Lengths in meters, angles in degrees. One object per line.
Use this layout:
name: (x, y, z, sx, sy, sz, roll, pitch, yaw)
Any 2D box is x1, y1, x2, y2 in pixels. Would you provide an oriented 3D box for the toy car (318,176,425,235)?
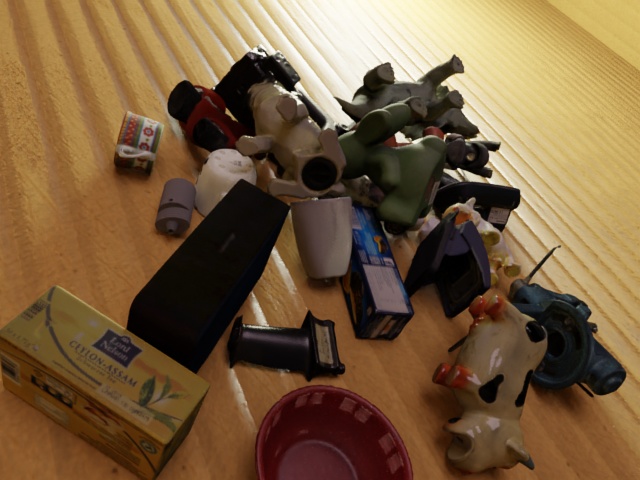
toy car: (0.076, -0.070, 0.870, 0.202, 0.056, 0.073, 22, 41, -7)

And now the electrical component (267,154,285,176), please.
electrical component: (-0.039, -0.141, 0.890, 0.078, 0.045, 0.102, 44, 43, 17)

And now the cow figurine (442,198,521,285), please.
cow figurine: (0.248, -0.011, 0.850, 0.167, 0.068, 0.098, 47, 26, -28)

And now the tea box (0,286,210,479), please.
tea box: (-0.194, 0.130, 0.481, 0.170, 0.098, 0.068, 32, 43, 3)

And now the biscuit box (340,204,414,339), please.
biscuit box: (0.064, 0.038, 0.746, 0.059, 0.062, 0.203, 7, 44, -22)

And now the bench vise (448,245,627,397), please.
bench vise: (0.299, 0.116, 0.753, 0.240, 0.128, 0.224, 10, 40, -25)

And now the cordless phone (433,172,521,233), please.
cordless phone: (0.258, -0.093, 0.989, 0.146, 0.088, 0.184, 4, 26, -25)

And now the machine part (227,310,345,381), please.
machine part: (-0.039, 0.120, 0.624, 0.139, 0.039, 0.084, 8, 53, -25)

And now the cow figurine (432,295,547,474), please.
cow figurine: (0.202, 0.174, 0.622, 0.127, 0.085, 0.195, 30, 75, 1)

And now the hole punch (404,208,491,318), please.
hole punch: (0.184, 0.037, 0.765, 0.092, 0.142, 0.116, 25, 54, -1)

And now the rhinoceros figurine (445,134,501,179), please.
rhinoceros figurine: (0.282, -0.164, 1.024, 0.112, 0.073, 0.190, 20, 14, 19)

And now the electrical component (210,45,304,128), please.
electrical component: (-0.096, -0.245, 0.877, 0.115, 0.134, 0.058, 46, 38, -15)

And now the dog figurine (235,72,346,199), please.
dog figurine: (-0.036, -0.151, 0.779, 0.172, 0.121, 0.191, 54, 13, -25)

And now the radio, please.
radio: (-0.118, 0.047, 0.583, 0.073, 0.131, 0.230, 29, 40, 2)

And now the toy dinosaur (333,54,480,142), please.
toy dinosaur: (0.142, -0.249, 1.006, 0.405, 0.192, 0.131, -8, 78, -32)

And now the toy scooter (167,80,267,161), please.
toy scooter: (-0.154, -0.174, 0.838, 0.135, 0.075, 0.184, 18, 24, -44)

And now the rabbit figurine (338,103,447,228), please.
rabbit figurine: (0.085, -0.113, 0.775, 0.170, 0.159, 0.121, 23, 30, 20)

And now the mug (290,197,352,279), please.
mug: (-0.002, -0.002, 0.732, 0.081, 0.110, 0.107, -5, 92, -28)

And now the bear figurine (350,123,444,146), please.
bear figurine: (0.117, -0.156, 0.910, 0.195, 0.120, 0.132, 28, 44, -29)
